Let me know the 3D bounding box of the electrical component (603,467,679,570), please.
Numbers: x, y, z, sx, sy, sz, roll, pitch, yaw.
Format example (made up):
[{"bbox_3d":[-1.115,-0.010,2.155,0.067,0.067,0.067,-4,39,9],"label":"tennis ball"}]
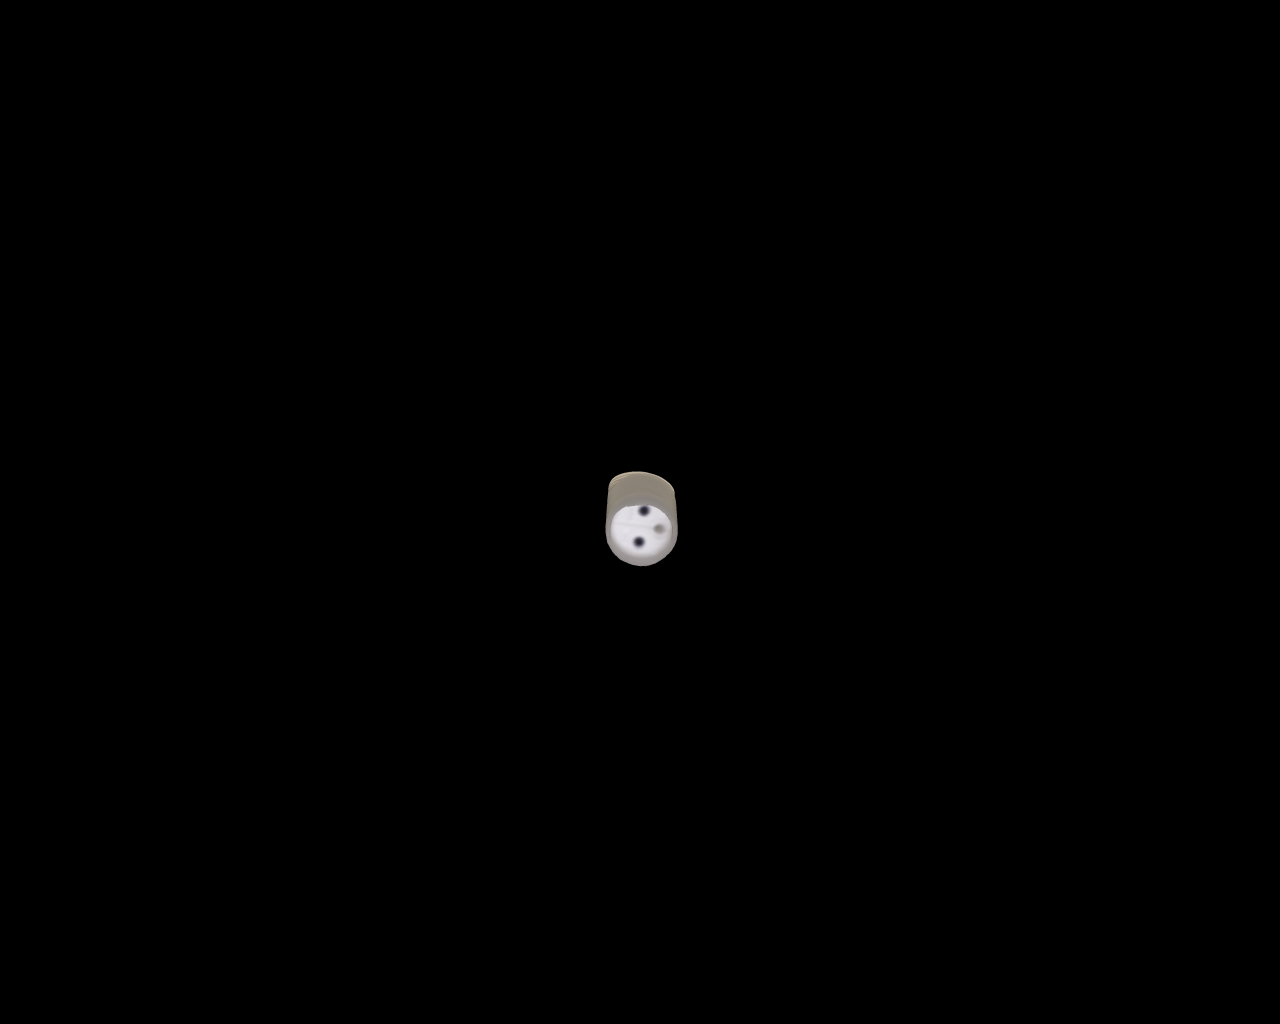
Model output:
[{"bbox_3d":[0.001,-0.003,0.650,0.043,0.043,0.081,0,24,0],"label":"electrical component"}]
